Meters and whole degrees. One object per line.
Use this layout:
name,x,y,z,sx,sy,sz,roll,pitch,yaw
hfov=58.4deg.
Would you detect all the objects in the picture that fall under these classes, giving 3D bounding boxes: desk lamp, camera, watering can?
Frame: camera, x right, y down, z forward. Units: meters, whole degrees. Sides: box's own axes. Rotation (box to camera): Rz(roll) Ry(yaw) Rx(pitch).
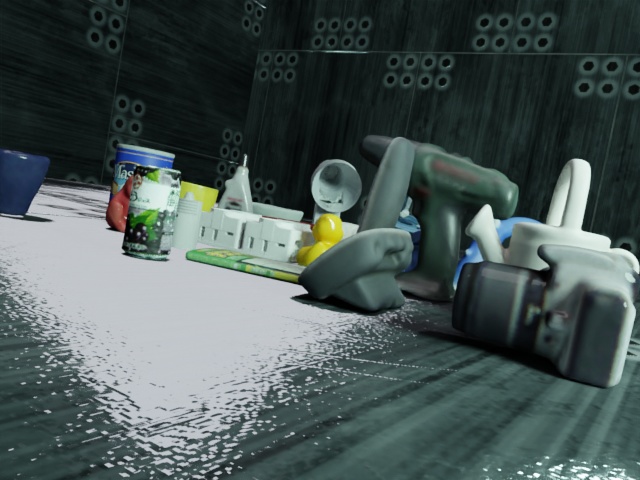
desk lamp,0.017,-0.093,1.408,0.118,0.213,0.203,10,4,-12
camera,0.191,0.051,0.496,0.136,0.101,0.143,12,4,19
watering can,0.249,0.007,0.620,0.173,0.194,0.101,10,4,-8

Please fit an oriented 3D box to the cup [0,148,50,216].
cup,-0.463,-0.086,0.833,0.118,0.095,0.091,9,4,-26

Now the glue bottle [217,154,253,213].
glue bottle,-0.171,-0.094,1.194,0.078,0.173,0.037,10,4,3

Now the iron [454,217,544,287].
iron,0.297,0.026,0.893,0.259,0.141,0.118,8,4,-36

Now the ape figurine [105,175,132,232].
ape figurine,-0.300,-0.059,0.914,0.078,0.092,0.076,8,4,-32

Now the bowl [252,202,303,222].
bowl,-0.127,-0.046,1.358,0.167,0.075,0.167,10,3,0

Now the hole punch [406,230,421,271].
hole punch,0.140,0.022,0.907,0.100,0.091,0.109,13,4,39

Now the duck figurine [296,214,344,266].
duck figurine,0.008,0.003,0.862,0.077,0.086,0.105,11,3,9

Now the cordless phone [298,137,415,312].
cordless phone,0.052,-0.024,0.605,0.094,0.185,0.148,12,4,20

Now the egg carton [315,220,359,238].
egg carton,0.041,-0.004,1.220,0.107,0.069,0.150,9,4,-19

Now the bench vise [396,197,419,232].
bench vise,0.171,-0.063,1.311,0.122,0.220,0.206,8,4,-38

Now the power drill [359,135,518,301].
power drill,0.143,-0.030,0.784,0.229,0.208,0.076,12,4,23
